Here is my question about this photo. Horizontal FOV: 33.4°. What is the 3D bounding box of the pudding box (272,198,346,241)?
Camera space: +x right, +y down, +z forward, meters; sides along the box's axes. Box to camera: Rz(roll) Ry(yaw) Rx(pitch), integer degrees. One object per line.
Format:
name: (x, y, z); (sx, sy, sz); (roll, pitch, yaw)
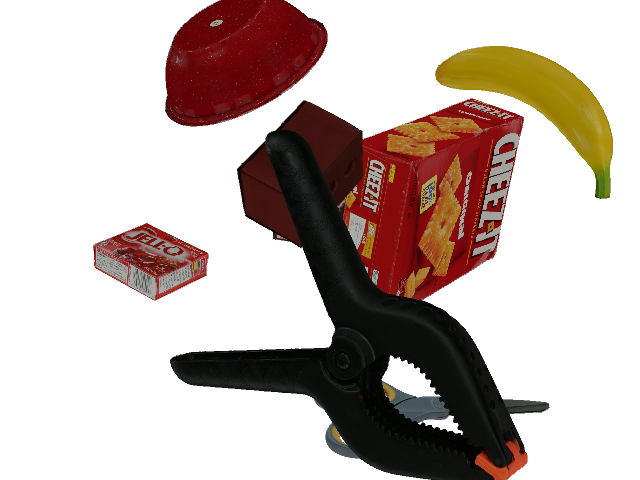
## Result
pudding box: (0.001, -0.028, 1.281); (0.090, 0.039, 0.113); (9, 23, 15)

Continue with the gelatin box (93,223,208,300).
gelatin box: (-0.167, 0.019, 1.050); (0.089, 0.030, 0.073); (25, 32, 30)

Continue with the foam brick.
foam brick: (-0.012, -0.046, 0.729); (0.051, 0.078, 0.053); (28, -30, 23)

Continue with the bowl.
bowl: (-0.078, -0.171, 0.941); (0.162, 0.055, 0.162); (-20, 34, 14)

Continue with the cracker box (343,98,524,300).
cracker box: (0.107, -0.033, 1.026); (0.072, 0.164, 0.213); (25, 30, 31)

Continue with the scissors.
scissors: (0.090, 0.154, 0.899); (0.202, 0.016, 0.096); (9, 39, 8)

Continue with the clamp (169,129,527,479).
clamp: (0.020, 0.048, 0.560); (0.210, 0.165, 0.036); (29, 23, 26)

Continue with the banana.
banana: (0.162, -0.111, 0.833); (0.037, 0.070, 0.198); (3, 32, -43)
